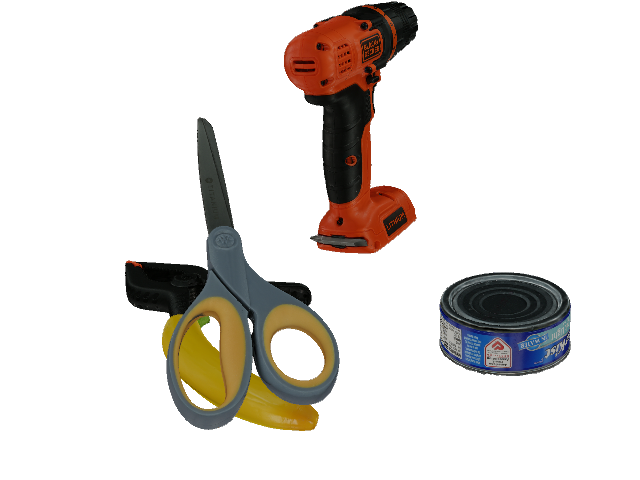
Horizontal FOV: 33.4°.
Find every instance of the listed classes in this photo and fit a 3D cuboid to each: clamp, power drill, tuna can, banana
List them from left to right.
[{"bbox_3d":[-0.137,0.057,1.078,0.210,0.036,0.164,12,21,36],"label":"clamp"},{"bbox_3d":[-0.079,0.102,0.865,0.069,0.037,0.198,-16,32,-28],"label":"banana"},{"bbox_3d":[0.037,-0.096,0.874,0.057,0.188,0.184,3,22,30],"label":"power drill"},{"bbox_3d":[0.121,0.053,0.699,0.086,0.034,0.086,-3,23,1],"label":"tuna can"}]

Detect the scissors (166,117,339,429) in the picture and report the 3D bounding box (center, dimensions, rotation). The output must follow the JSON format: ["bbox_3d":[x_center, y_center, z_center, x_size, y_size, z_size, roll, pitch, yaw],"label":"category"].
[{"bbox_3d":[-0.034,0.012,0.577,0.096,0.201,0.016,8,-38,-3],"label":"scissors"}]
